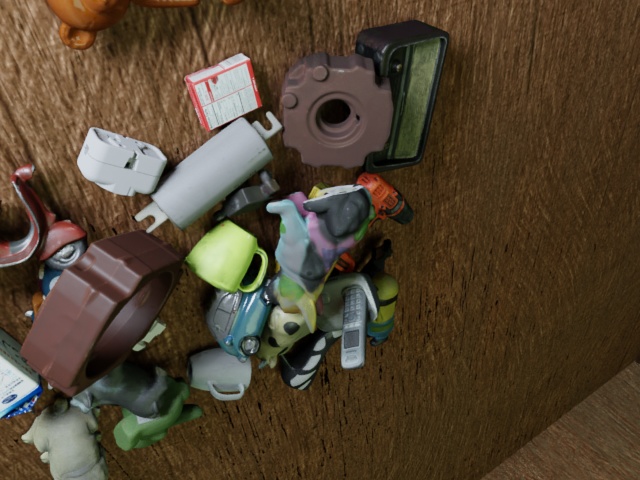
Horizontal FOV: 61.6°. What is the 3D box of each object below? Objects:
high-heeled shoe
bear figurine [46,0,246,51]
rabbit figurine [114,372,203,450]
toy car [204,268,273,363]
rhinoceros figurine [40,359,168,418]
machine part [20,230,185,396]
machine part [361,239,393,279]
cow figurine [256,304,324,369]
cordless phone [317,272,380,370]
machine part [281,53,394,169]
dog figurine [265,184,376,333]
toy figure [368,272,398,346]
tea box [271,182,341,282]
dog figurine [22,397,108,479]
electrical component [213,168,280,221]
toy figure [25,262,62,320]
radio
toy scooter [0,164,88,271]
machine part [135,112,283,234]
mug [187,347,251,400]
[{"bbox_3d":[0.019,0.226,1.134,0.249,0.086,0.145,-30,123,5],"label":"high-heeled shoe"},{"bbox_3d":[-0.189,-0.275,0.551,0.196,0.132,0.120,-35,133,-20],"label":"bear figurine"},{"bbox_3d":[-0.301,0.303,0.956,0.159,0.121,0.170,-18,150,-36],"label":"rabbit figurine"},{"bbox_3d":[-0.144,0.122,0.923,0.103,0.109,0.161,17,100,-23],"label":"toy car"},{"bbox_3d":[-0.332,0.217,0.838,0.190,0.073,0.112,26,75,-18],"label":"rhinoceros figurine"},{"bbox_3d":[-0.285,0.090,0.723,0.201,0.087,0.201,-55,177,13],"label":"machine part"},{"bbox_3d":[0.100,0.060,1.087,0.039,0.084,0.139,35,107,-12],"label":"machine part"},{"bbox_3d":[-0.072,0.167,1.003,0.127,0.085,0.194,-27,158,-24],"label":"cow figurine"},{"bbox_3d":[0.039,0.159,1.001,0.147,0.184,0.088,-19,139,33],"label":"cordless phone"},{"bbox_3d":[0.024,-0.185,0.790,0.179,0.056,0.179,-1,128,-2],"label":"machine part"},{"bbox_3d":[0.000,0.031,0.845,0.192,0.108,0.219,-6,106,10],"label":"dog figurine"},{"bbox_3d":[0.127,0.148,1.175,0.089,0.082,0.179,-34,134,-29],"label":"toy figure"},{"bbox_3d":[-0.002,-0.003,0.925,0.169,0.098,0.068,-59,177,16],"label":"tea box"},{"bbox_3d":[-0.385,0.365,0.854,0.121,0.191,0.172,-26,134,-21],"label":"dog figurine"},{"bbox_3d":[-0.109,-0.068,0.807,0.078,0.045,0.102,-19,174,-47],"label":"electrical component"},{"bbox_3d":[-0.362,0.072,0.742,0.064,0.058,0.154,27,109,-6],"label":"toy figure"},{"bbox_3d":[0.118,-0.226,0.871,0.131,0.073,0.229,-17,131,-28],"label":"radio"},{"bbox_3d":[-0.380,-0.019,0.638,0.184,0.075,0.135,-11,112,-22],"label":"toy scooter"},{"bbox_3d":[-0.153,-0.093,0.758,0.243,0.079,0.079,-39,138,-7],"label":"machine part"},{"bbox_3d":[-0.187,0.249,0.990,0.107,0.110,0.080,4,131,-24],"label":"mug"}]
